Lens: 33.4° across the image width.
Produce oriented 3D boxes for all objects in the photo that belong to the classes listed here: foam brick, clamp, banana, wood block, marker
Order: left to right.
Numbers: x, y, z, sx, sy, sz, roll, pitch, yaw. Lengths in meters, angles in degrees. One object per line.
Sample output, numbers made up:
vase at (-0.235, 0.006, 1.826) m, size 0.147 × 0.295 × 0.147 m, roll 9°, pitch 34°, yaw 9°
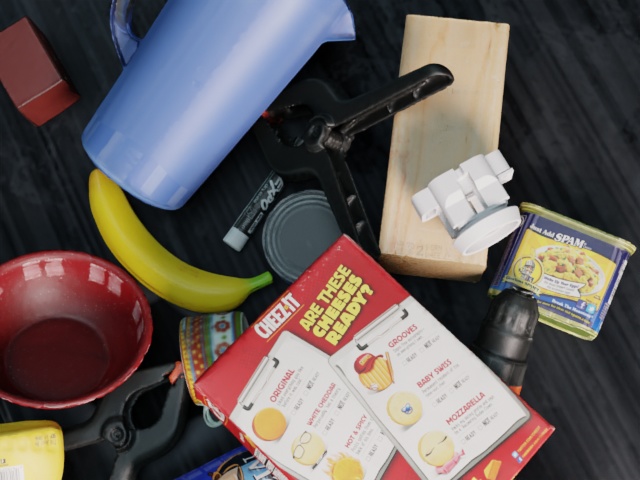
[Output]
foam brick at (-0.266, -0.156, 0.985) m, size 0.051 × 0.053 × 0.078 m, roll -31°, pitch 78°, yaw -2°
clamp at (-0.166, 0.179, 0.915) m, size 0.171 × 0.039 × 0.120 m, roll -39°, pitch 84°, yaw 4°
banana at (-0.140, 0.011, 0.950) m, size 0.198 × 0.037 × 0.069 m, roll 32°, pitch 64°, yaw 10°
marker at (-0.045, -0.044, 0.958) m, size 0.020 × 0.020 × 0.121 m, roll 33°, pitch 83°, yaw 11°
clamp at (0.007, -0.075, 0.895) m, size 0.210 × 0.036 × 0.164 m, roll 15°, pitch 85°, yaw 46°
wood block at (0.105, -0.075, 0.912) m, size 0.090 × 0.091 × 0.206 m, roll 6°, pitch 79°, yaw 6°

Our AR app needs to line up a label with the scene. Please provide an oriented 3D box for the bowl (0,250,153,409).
bowl at (-0.225, 0.086, 0.910) m, size 0.162 × 0.055 × 0.162 m, roll 6°, pitch 50°, yaw -7°

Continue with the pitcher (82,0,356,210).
pitcher at (-0.102, -0.155, 0.908) m, size 0.243 × 0.144 × 0.149 m, roll -51°, pitch 49°, yaw 11°

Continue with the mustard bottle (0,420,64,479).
mustard bottle at (-0.254, 0.249, 0.878) m, size 0.096 × 0.058 × 0.191 m, roll -5°, pitch 92°, yaw -13°

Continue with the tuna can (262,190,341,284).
tuna can at (-0.006, 0.001, 0.937) m, size 0.086 × 0.033 × 0.086 m, roll -1°, pitch 78°, yaw 5°

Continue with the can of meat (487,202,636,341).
can of meat at (0.201, 0.027, 0.899) m, size 0.102 × 0.057 × 0.084 m, roll 23°, pitch 84°, yaw 10°

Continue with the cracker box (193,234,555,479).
cracker box at (0.038, 0.129, 0.795) m, size 0.214 × 0.072 × 0.164 m, roll 43°, pitch 73°, yaw 9°

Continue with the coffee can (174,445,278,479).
coffee can at (-0.057, 0.216, 0.842) m, size 0.140 × 0.103 × 0.103 m, roll -24°, pitch 76°, yaw -19°

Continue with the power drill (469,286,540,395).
power drill at (0.071, 0.102, 0.877) m, size 0.188 × 0.057 × 0.184 m, roll 20°, pitch 98°, yaw 12°
